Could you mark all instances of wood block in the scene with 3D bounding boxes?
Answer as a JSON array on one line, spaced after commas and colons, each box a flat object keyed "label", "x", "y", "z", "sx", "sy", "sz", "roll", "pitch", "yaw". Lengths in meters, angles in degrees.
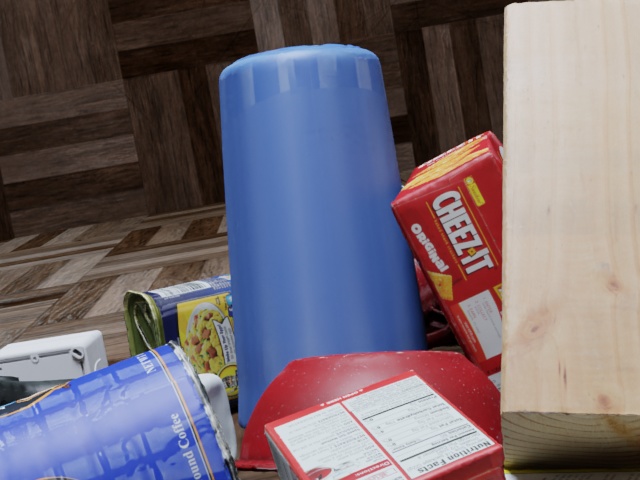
[{"label": "wood block", "x": 0.129, "y": -0.002, "z": 0.491, "sx": 0.090, "sy": 0.206, "sz": 0.091, "roll": 0, "pitch": -29, "yaw": 10}]

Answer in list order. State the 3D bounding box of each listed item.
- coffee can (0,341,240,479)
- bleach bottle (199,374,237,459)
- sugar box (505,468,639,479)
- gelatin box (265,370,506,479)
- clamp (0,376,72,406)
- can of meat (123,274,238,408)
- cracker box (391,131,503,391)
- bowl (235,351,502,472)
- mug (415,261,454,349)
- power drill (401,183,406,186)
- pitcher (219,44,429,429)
[{"label": "coffee can", "x": -0.112, "y": 0.116, "z": 0.468, "sx": 0.140, "sy": 0.103, "sz": 0.103, "roll": -20, "pitch": 10, "yaw": -16}, {"label": "bleach bottle", "x": -0.182, "y": 0.136, "z": 0.638, "sx": 0.251, "sy": 0.068, "sz": 0.102, "roll": -11, "pitch": 6, "yaw": 11}, {"label": "sugar box", "x": 0.063, "y": 0.129, "z": 0.435, "sx": 0.176, "sy": 0.048, "sz": 0.093, "roll": -10, "pitch": 6, "yaw": 28}, {"label": "gelatin box", "x": 0.026, "y": 0.092, "z": 0.435, "sx": 0.073, "sy": 0.030, "sz": 0.089, "roll": -19, "pitch": 20, "yaw": -14}, {"label": "clamp", "x": -0.207, "y": 0.110, "z": 0.722, "sx": 0.171, "sy": 0.039, "sz": 0.120, "roll": 8, "pitch": -26, "yaw": -43}, {"label": "can of meat", "x": -0.090, "y": 0.079, "z": 0.784, "sx": 0.083, "sy": 0.102, "sz": 0.058, "roll": -12, "pitch": 8, "yaw": -30}, {"label": "cracker box", "x": 0.119, "y": 0.020, "z": 0.677, "sx": 0.072, "sy": 0.164, "sz": 0.213, "roll": -27, "pitch": 4, "yaw": 13}, {"label": "bowl", "x": 0.031, "y": 0.089, "z": 0.558, "sx": 0.162, "sy": 0.055, "sz": 0.162, "roll": -2, "pitch": -10, "yaw": -1}, {"label": "mug", "x": 0.047, "y": 0.061, "z": 0.817, "sx": 0.117, "sy": 0.093, "sz": 0.081, "roll": 16, "pitch": 26, "yaw": 33}, {"label": "power drill", "x": 0.139, "y": 0.002, "z": 0.933, "sx": 0.188, "sy": 0.057, "sz": 0.184, "roll": -4, "pitch": -30, "yaw": 6}, {"label": "pitcher", "x": -0.005, "y": 0.001, "z": 0.715, "sx": 0.149, "sy": 0.243, "sz": 0.144, "roll": -6, "pitch": 0, "yaw": 28}]
